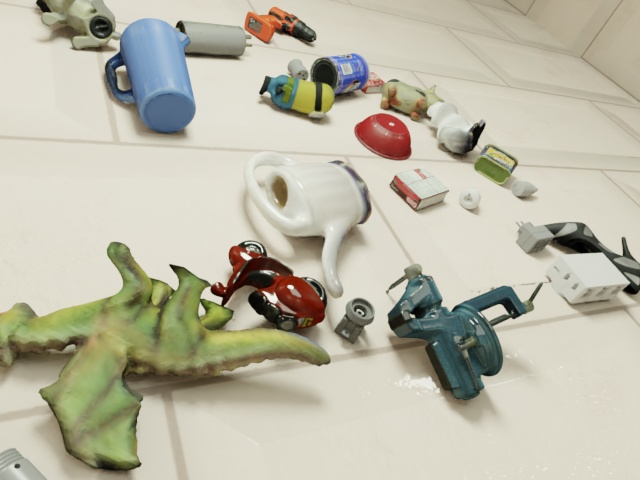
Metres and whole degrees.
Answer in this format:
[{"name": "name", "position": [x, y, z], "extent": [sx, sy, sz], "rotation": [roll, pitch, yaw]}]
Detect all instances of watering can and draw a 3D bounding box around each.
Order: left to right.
[{"name": "watering can", "position": [0.003, -0.047, 0.924], "extent": [0.226, 0.102, 0.353], "rotation": [-11, 52, -37]}]

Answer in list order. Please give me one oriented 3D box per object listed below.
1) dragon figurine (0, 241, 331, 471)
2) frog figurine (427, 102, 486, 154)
[{"name": "dragon figurine", "position": [-0.204, 0.153, 0.624], "extent": [0.410, 0.119, 0.248], "rotation": [24, 56, 0]}, {"name": "frog figurine", "position": [0.358, -0.308, 1.411], "extent": [0.161, 0.119, 0.140], "rotation": [26, 50, 27]}]
